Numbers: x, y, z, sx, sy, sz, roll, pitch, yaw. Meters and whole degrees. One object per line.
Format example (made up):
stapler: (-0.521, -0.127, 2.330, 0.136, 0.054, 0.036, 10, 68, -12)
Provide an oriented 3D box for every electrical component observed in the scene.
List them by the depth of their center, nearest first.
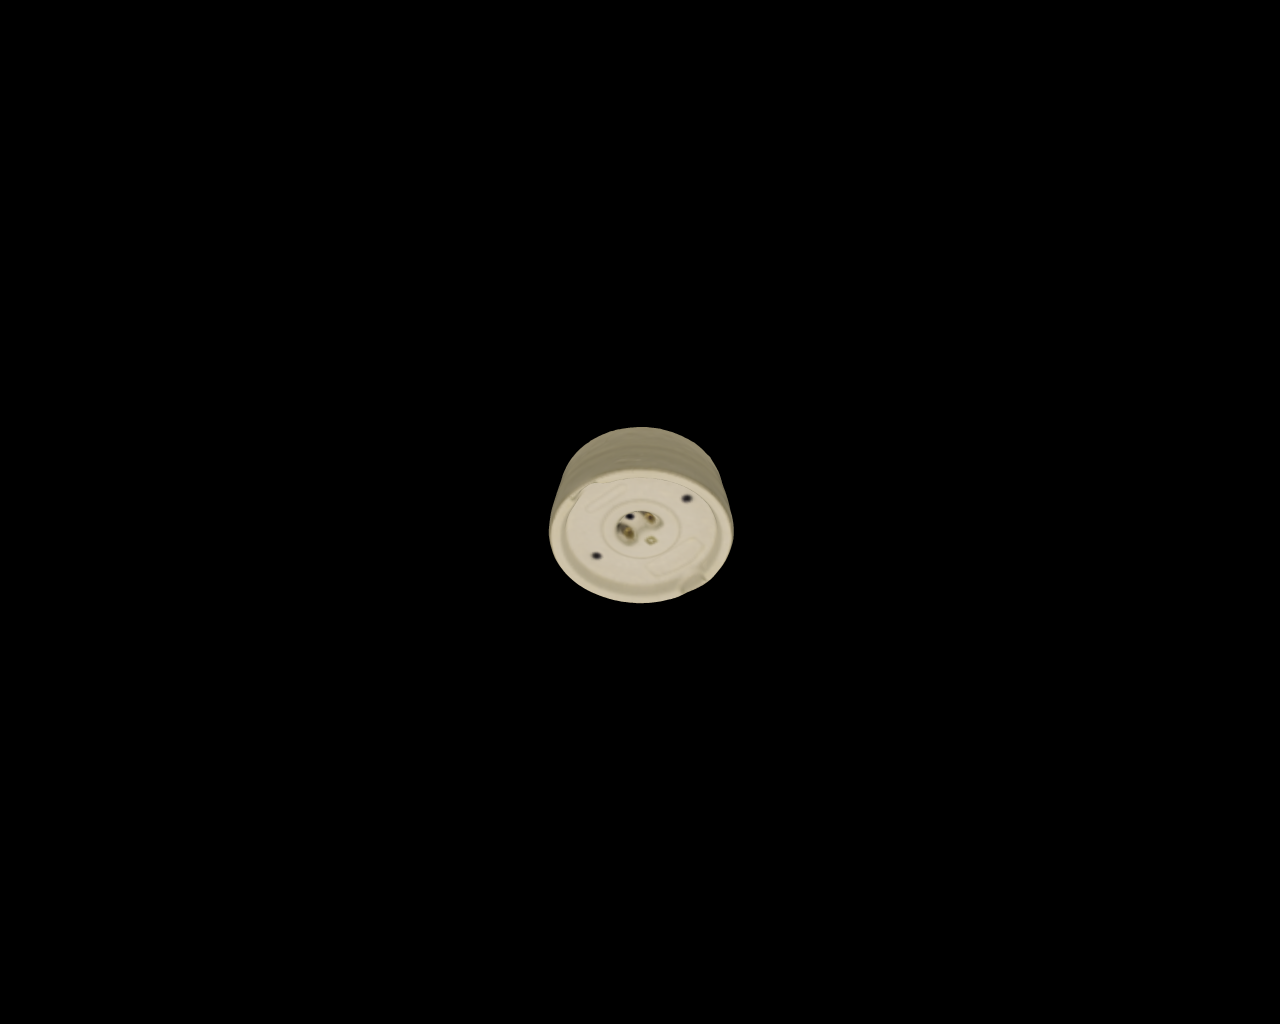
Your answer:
electrical component: (0.001, -0.003, 0.650, 0.108, 0.108, 0.060, 0, 41, 0)
